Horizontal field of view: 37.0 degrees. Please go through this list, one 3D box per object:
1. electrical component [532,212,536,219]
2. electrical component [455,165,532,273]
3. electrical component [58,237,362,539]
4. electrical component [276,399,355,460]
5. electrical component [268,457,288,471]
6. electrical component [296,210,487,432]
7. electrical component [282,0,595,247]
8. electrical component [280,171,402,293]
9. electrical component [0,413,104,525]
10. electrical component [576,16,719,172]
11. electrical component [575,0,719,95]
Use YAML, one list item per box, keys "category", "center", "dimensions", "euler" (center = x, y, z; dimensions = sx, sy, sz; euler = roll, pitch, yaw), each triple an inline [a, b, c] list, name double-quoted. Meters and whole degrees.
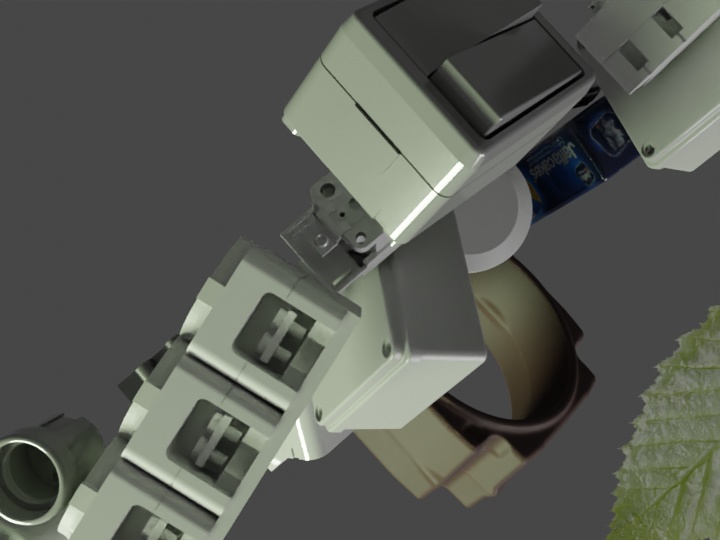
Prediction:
- category: "electrical component"
  center: [0.065, -0.003, 1.011]
  dimensions: [0.105, 0.060, 0.186]
  euler: [-35, 171, -45]
- category: "electrical component"
  center: [0.065, -0.037, 0.683]
  dimensions: [0.080, 0.080, 0.051]
  euler: [-40, 179, -7]
- category: "electrical component"
  center: [-0.065, 0.065, 0.474]
  dimensions: [0.150, 0.062, 0.089]
  euler: [-58, 180, 1]
- category: "electrical component"
  center: [-0.032, 0.068, 0.694]
  dimensions: [0.078, 0.057, 0.113]
  euler: [-1, -159, 35]
- category: "electrical component"
  center: [-0.094, 0.147, 1.006]
  dimensions: [0.043, 0.077, 0.079]
  euler: [-41, 174, 3]
- category: "electrical component"
  center: [0.013, 0.022, 0.601]
  dimensions: [0.056, 0.108, 0.108]
  euler: [4, 150, -26]
- category: "electrical component"
  center: [0.033, -0.064, 0.367]
  dimensions: [0.096, 0.061, 0.061]
  euler: [-36, 172, -43]
- category: "electrical component"
  center: [0.004, -0.030, 0.520]
  dimensions: [0.081, 0.042, 0.064]
  euler: [-41, 172, -6]
- category: "electrical component"
  center: [-0.138, 0.086, 0.475]
  dimensions: [0.040, 0.040, 0.046]
  euler: [-43, 179, 13]
- category: "electrical component"
  center: [0.209, -0.136, 0.679]
  dimensions: [0.056, 0.108, 0.109]
  euler: [2, 145, -44]
- category: "electrical component"
  center: [0.174, -0.155, 0.622]
  dimensions: [0.089, 0.055, 0.050]
  euler: [-45, 173, 33]
